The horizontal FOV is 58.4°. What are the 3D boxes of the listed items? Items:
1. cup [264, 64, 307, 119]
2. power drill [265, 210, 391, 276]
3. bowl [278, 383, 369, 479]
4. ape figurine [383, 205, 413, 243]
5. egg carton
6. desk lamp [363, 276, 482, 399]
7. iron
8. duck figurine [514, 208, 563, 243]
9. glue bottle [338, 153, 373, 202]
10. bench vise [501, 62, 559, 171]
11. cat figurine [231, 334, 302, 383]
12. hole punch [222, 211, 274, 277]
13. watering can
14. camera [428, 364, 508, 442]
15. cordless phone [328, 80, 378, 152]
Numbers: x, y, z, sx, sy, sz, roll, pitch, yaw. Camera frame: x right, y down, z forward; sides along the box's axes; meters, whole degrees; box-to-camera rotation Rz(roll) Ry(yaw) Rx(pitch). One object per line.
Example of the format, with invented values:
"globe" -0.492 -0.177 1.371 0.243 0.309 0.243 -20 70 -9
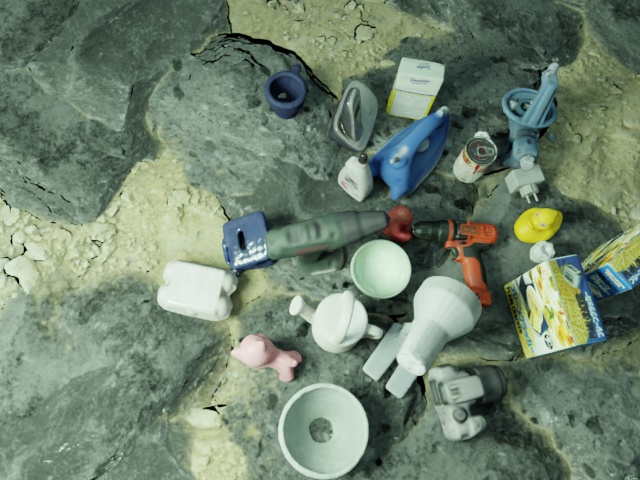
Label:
"cup" -0.070 -0.321 1.264 0.091 0.095 0.118 21 72 3
"power drill" 0.010 0.004 1.110 0.230 0.208 0.075 -11 74 -7
"bowl" 0.005 0.355 1.071 0.167 0.075 0.167 1 73 -4
"ape figurine" 0.168 -0.040 1.196 0.076 0.092 0.078 15 72 1
"egg carton" -0.242 0.100 1.135 0.150 0.069 0.107 11 72 -1
"desk lamp" 0.190 0.184 1.064 0.118 0.213 0.203 35 74 7
"iron" 0.213 -0.214 1.227 0.118 0.141 0.258 40 74 8
"duck figurine" 0.476 -0.041 1.222 0.104 0.086 0.077 -20 75 -10
"glue bottle" 0.078 -0.139 1.178 0.078 0.173 0.037 39 74 8
"bench vise" 0.464 -0.258 1.218 0.121 0.220 0.207 -10 74 -7
"cat figurine" -0.099 0.218 1.083 0.127 0.118 0.067 19 72 2
"hole punch" -0.148 0.007 1.159 0.101 0.091 0.108 -11 74 -7
"watering can" 0.031 0.151 1.073 0.173 0.194 0.101 -4 73 -5
"camera" 0.292 0.300 1.095 0.137 0.101 0.143 -12 74 -7
"cordless phone" 0.079 -0.287 1.217 0.094 0.185 0.148 16 72 1
